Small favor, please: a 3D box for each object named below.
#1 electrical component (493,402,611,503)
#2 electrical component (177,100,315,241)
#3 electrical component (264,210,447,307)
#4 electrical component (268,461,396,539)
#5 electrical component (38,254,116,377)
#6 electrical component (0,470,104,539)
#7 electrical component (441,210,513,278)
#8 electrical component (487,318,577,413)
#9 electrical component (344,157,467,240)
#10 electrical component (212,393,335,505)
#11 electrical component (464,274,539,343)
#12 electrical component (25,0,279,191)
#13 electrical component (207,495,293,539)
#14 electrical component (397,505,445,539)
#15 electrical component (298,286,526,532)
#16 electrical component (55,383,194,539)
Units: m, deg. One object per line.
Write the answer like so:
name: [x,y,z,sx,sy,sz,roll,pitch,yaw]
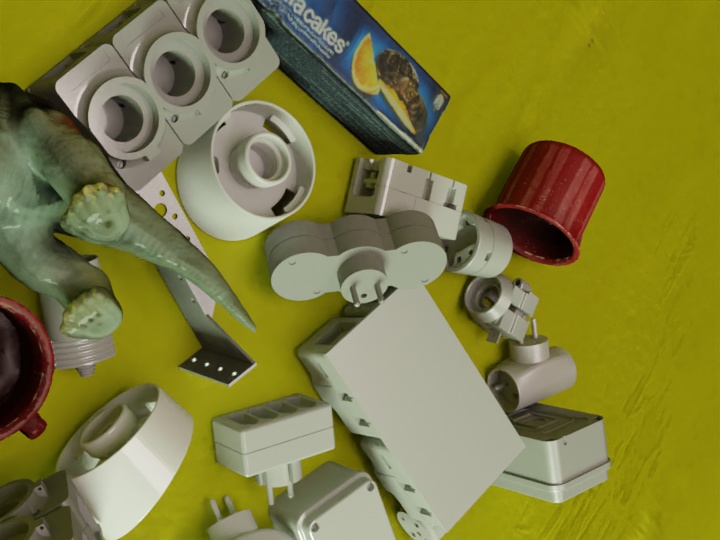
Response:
electrical component: [0.161,0.163,0.975,0.078,0.113,0.057,-16,102,-35]
electrical component: [-0.085,-0.076,0.808,0.099,0.064,0.099,7,77,-36]
electrical component: [0.000,0.000,0.827,0.138,0.073,0.052,-6,136,-11]
electrical component: [-0.016,0.225,0.884,0.078,0.057,0.113,-31,113,-30]
electrical component: [-0.194,0.034,0.736,0.043,0.043,0.081,-16,105,-35]
electrical component: [-0.249,0.200,0.641,0.186,0.105,0.060,-27,110,-10]
electrical component: [0.101,-0.021,0.945,0.047,0.055,0.055,13,88,-41]
electrical component: [0.159,0.085,1.007,0.077,0.044,0.079,-16,105,-35]
electrical component: [0.038,-0.055,0.895,0.089,0.050,0.055,15,85,-37]
electrical component: [-0.065,0.146,0.844,0.083,0.047,0.075,-12,103,-35]
electrical component: [0.127,0.032,0.976,0.055,0.048,0.066,33,75,-42]
electrical component: [-0.138,-0.135,0.746,0.150,0.062,0.089,-46,120,-23]
electrical component: [-0.093,0.210,0.826,0.077,0.043,0.079,6,53,-61]
electrical component: [0.066,0.210,0.952,0.055,0.045,0.045,-40,117,-26]
electrical component: [0.042,0.109,0.897,0.105,0.060,0.186,-41,108,-26]
electrical component: [-0.159,0.129,0.742,0.099,0.099,0.064,-47,114,-23]
